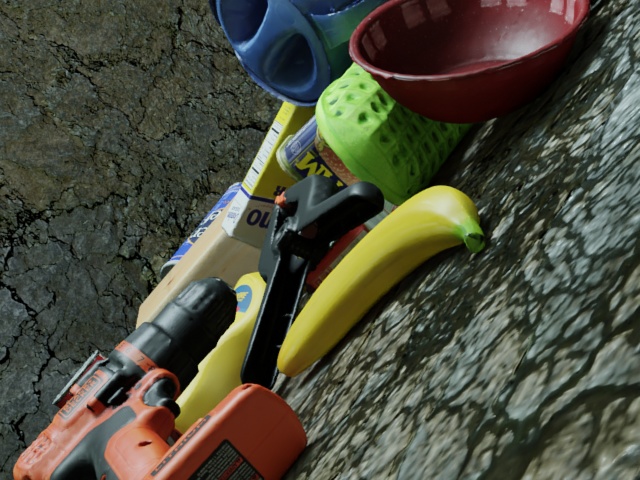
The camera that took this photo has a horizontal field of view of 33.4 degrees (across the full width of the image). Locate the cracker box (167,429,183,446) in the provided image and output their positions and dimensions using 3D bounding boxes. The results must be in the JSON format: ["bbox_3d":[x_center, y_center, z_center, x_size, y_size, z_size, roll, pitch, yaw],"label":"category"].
[{"bbox_3d":[-0.178,0.217,0.767,0.164,0.072,0.214,-53,9,-30],"label":"cracker box"}]

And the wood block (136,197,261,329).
[{"bbox_3d":[-0.085,0.030,1.077,0.206,0.090,0.091,-48,14,6],"label":"wood block"}]

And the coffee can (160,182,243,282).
[{"bbox_3d":[-0.101,0.017,1.221,0.140,0.103,0.103,-54,8,-33],"label":"coffee can"}]

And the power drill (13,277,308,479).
[{"bbox_3d":[-0.085,0.103,0.627,0.184,0.057,0.188,-49,26,-16],"label":"power drill"}]

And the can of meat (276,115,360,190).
[{"bbox_3d":[0.030,-0.069,0.881,0.084,0.102,0.057,-42,9,35],"label":"can of meat"}]

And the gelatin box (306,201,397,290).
[{"bbox_3d":[0.029,-0.004,0.828,0.073,0.030,0.089,-47,8,31],"label":"gelatin box"}]

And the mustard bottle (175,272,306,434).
[{"bbox_3d":[-0.068,0.084,0.846,0.191,0.058,0.096,-52,10,-26],"label":"mustard bottle"}]

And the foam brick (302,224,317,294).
[{"bbox_3d":[-0.006,0.001,0.931,0.053,0.051,0.078,-46,8,20],"label":"foam brick"}]

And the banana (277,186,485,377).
[{"bbox_3d":[0.035,0.019,0.641,0.198,0.037,0.069,-42,10,45],"label":"banana"}]

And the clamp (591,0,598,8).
[{"bbox_3d":[0.212,-0.213,0.765,0.120,0.039,0.172,-51,7,-31],"label":"clamp"}]

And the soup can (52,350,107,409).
[{"bbox_3d":[-0.206,0.168,1.065,0.068,0.102,0.068,-48,7,8],"label":"soup can"}]

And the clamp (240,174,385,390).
[{"bbox_3d":[-0.019,0.013,0.785,0.164,0.036,0.210,-60,14,8],"label":"clamp"}]

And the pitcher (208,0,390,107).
[{"bbox_3d":[0.038,-0.234,0.906,0.242,0.149,0.145,-45,-17,-24],"label":"pitcher"}]

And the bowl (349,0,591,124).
[{"bbox_3d":[0.103,-0.125,0.724,0.162,0.055,0.162,-12,34,8],"label":"bowl"}]

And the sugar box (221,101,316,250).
[{"bbox_3d":[-0.010,-0.067,0.984,0.176,0.093,0.048,-64,22,6],"label":"sugar box"}]
